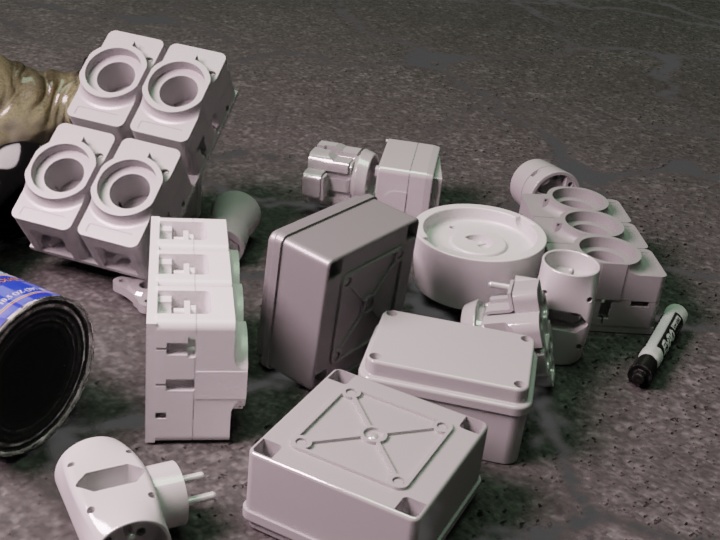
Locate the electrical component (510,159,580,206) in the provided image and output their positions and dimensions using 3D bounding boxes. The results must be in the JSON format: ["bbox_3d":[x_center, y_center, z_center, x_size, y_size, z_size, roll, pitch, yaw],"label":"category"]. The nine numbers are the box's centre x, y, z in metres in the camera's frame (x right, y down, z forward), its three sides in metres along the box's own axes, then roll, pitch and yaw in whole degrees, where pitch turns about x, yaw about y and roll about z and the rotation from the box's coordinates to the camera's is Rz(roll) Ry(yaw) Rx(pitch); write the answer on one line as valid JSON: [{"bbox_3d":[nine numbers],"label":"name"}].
[{"bbox_3d":[0.179,-0.077,1.047,0.055,0.055,0.047,-4,26,-20],"label":"electrical component"}]

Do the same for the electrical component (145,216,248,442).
[{"bbox_3d":[-0.112,0.036,0.726,0.062,0.089,0.150,1,28,-10],"label":"electrical component"}]

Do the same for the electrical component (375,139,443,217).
[{"bbox_3d":[0.048,-0.081,1.016,0.061,0.061,0.096,9,28,5],"label":"electrical component"}]

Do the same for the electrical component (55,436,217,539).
[{"bbox_3d":[-0.120,0.128,0.597,0.079,0.043,0.077,-9,31,-27],"label":"electrical component"}]

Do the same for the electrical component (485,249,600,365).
[{"bbox_3d":[0.135,0.025,0.813,0.079,0.077,0.043,9,28,6],"label":"electrical component"}]

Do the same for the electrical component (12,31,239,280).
[{"bbox_3d":[-0.182,-0.096,0.850,0.105,0.060,0.186,14,64,11],"label":"electrical component"}]

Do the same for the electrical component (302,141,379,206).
[{"bbox_3d":[-0.016,-0.089,1.023,0.057,0.058,0.078,10,27,13],"label":"electrical component"}]

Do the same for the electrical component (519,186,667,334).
[{"bbox_3d":[0.191,-0.012,0.915,0.089,0.061,0.150,4,27,-6],"label":"electrical component"}]

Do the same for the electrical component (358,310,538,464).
[{"bbox_3d":[0.058,0.076,0.721,0.113,0.057,0.078,10,28,8],"label":"electrical component"}]

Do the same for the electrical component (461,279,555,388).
[{"bbox_3d":[0.106,0.048,0.774,0.057,0.078,0.058,-6,23,18],"label":"electrical component"}]

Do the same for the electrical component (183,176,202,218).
[{"bbox_3d":[-0.176,-0.070,0.945,0.061,0.061,0.096,19,30,23],"label":"electrical component"}]

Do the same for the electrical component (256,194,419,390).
[{"bbox_3d":[-0.016,0.014,0.770,0.056,0.108,0.109,27,33,29],"label":"electrical component"}]

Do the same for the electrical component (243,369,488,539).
[{"bbox_3d":[0.005,0.118,0.629,0.109,0.056,0.109,18,30,21],"label":"electrical component"}]

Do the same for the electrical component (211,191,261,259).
[{"bbox_3d":[-0.111,-0.034,0.914,0.044,0.044,0.065,7,32,1],"label":"electrical component"}]

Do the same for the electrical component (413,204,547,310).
[{"bbox_3d":[0.095,-0.005,0.880,0.108,0.060,0.108,3,27,-2],"label":"electrical component"}]
